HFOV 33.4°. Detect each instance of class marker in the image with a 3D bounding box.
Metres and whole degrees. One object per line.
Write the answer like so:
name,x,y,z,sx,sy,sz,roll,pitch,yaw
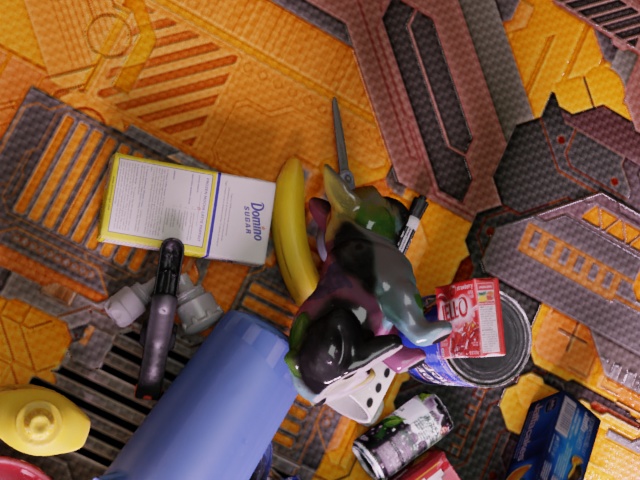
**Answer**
marker,0.092,0.003,1.203,0.020,0.020,0.121,28,78,-11

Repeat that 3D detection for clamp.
clamp,-0.161,0.094,1.064,0.039,0.120,0.171,9,109,-2

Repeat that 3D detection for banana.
banana,-0.019,0.010,1.165,0.069,0.037,0.198,-22,93,-43

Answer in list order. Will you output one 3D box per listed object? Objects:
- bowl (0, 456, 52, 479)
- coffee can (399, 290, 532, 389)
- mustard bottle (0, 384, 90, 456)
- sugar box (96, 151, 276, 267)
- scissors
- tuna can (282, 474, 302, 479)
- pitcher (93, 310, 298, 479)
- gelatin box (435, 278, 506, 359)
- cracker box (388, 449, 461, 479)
bowl,-0.321,0.289,1.037,0.162,0.055,0.162,2,84,-16
coffee can,0.150,0.106,1.144,0.102,0.140,0.103,2,84,-16
mustard bottle,-0.264,0.167,0.995,0.096,0.192,0.058,20,79,-13
sugar box,-0.140,-0.030,1.128,0.176,0.048,0.093,11,81,-18
scissors,0.017,-0.056,1.176,0.096,0.016,0.202,-19,90,-41
tuna can,-0.027,0.289,1.104,0.033,0.086,0.086,-15,88,-15
pitcher,-0.108,0.202,1.079,0.145,0.149,0.242,32,73,5
gelatin box,0.142,0.076,1.024,0.030,0.089,0.073,-2,84,-19
cracker box,0.118,0.358,1.145,0.164,0.072,0.213,-34,93,-17
